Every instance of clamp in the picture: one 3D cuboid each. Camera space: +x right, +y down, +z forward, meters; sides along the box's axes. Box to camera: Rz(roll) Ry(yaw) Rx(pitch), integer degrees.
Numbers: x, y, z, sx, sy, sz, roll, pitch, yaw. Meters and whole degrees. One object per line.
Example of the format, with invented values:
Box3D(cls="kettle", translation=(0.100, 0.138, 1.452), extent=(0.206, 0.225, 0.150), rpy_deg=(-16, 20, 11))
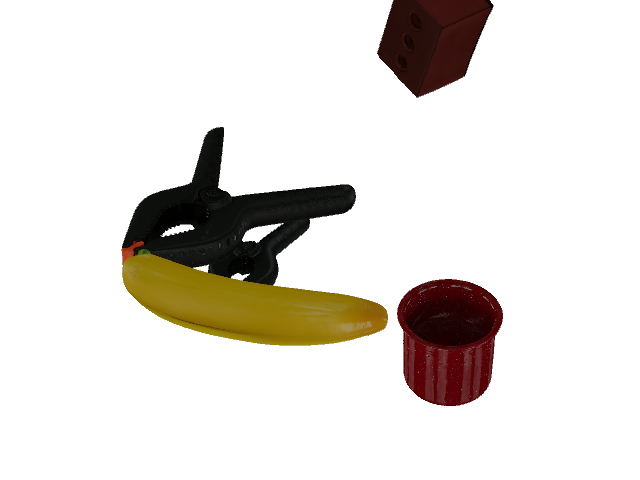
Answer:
Box3D(cls="clamp", translation=(-0.073, 0.016, 1.226), extent=(0.120, 0.039, 0.171), rpy_deg=(-6, 41, 6))
Box3D(cls="clamp", translation=(-0.096, -0.031, 0.909), extent=(0.165, 0.036, 0.209), rpy_deg=(31, 44, 33))

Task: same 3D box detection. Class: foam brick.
Box3D(cls="foam brick", translation=(0.083, -0.155, 0.790), extent=(0.051, 0.053, 0.078), rpy_deg=(-29, -24, -26))

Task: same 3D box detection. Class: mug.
Box3D(cls="mug", translation=(0.116, 0.088, 0.977), extent=(0.093, 0.081, 0.117), rpy_deg=(-3, 39, 0))

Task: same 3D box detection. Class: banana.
Box3D(cls="banana", translation=(-0.057, 0.035, 0.684), extent=(0.198, 0.037, 0.069), rpy_deg=(14, 33, 26))
